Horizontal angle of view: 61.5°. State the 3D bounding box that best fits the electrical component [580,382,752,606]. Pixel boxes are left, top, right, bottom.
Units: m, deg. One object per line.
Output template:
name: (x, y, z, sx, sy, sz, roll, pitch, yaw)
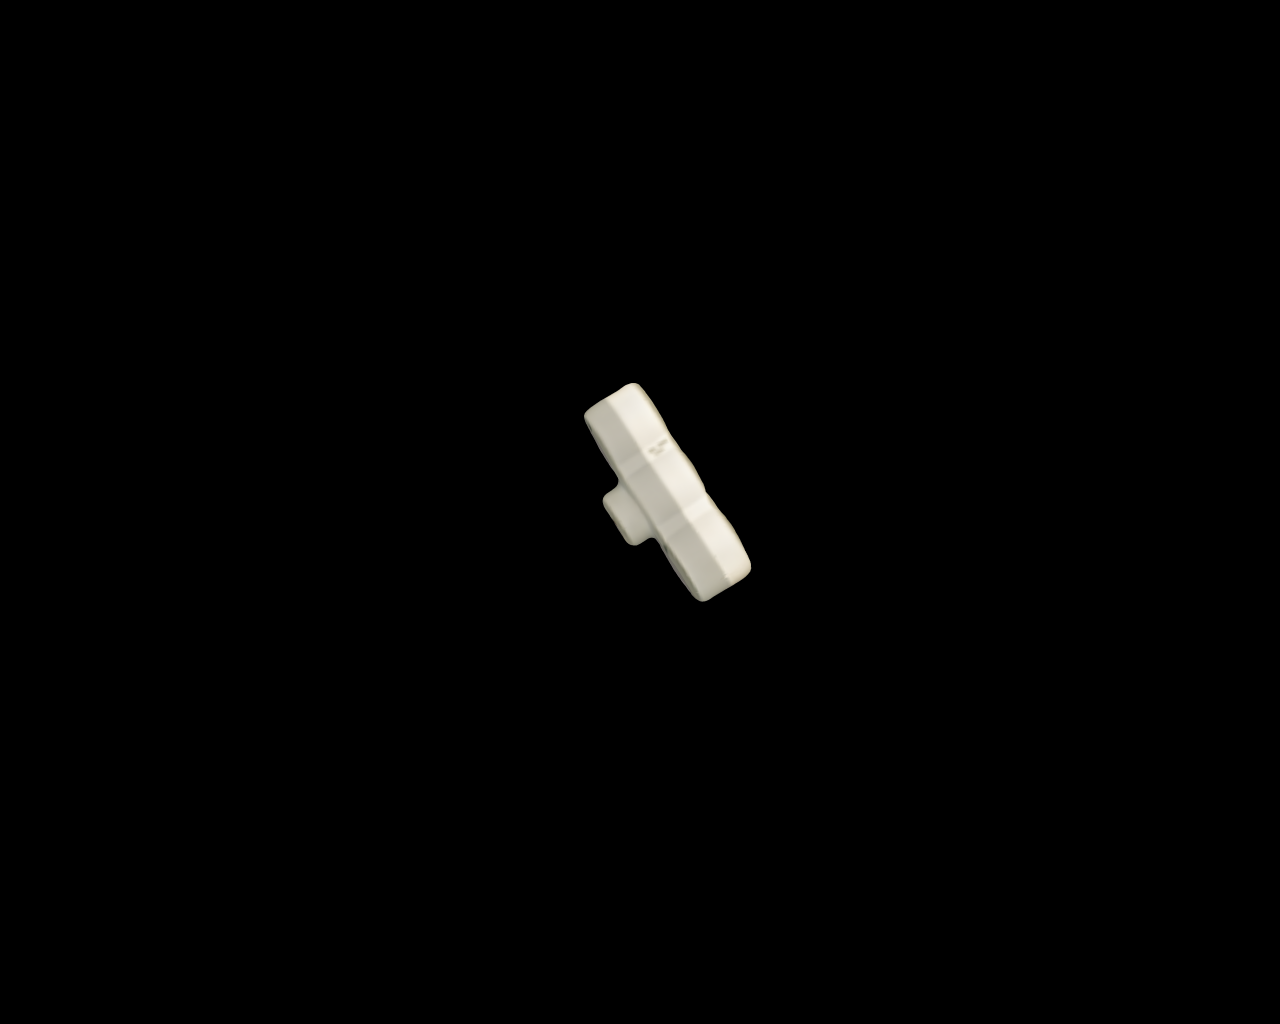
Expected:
electrical component: (0.001, -0.003, 0.650, 0.074, 0.138, 0.052, -31, -7, -5)
